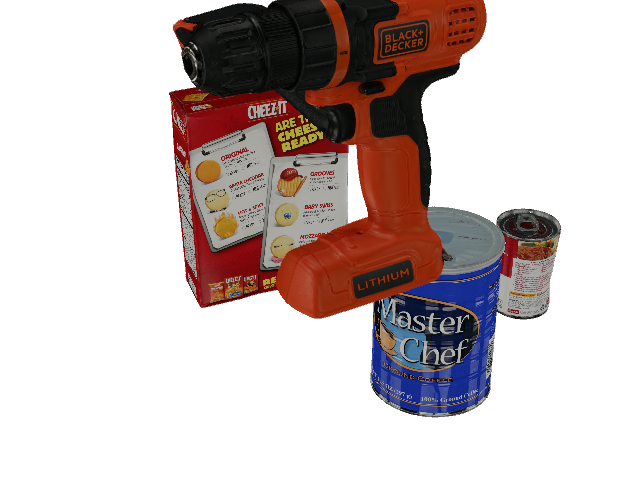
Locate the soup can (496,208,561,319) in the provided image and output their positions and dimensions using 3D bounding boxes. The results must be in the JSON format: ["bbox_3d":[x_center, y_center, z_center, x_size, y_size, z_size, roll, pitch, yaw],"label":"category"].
[{"bbox_3d":[0.220,0.025,1.157,0.068,0.102,0.068,0,30,0],"label":"soup can"}]

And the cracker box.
[{"bbox_3d":[-0.058,-0.053,1.060,0.164,0.214,0.072,-13,33,-19],"label":"cracker box"}]

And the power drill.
[{"bbox_3d":[0.011,-0.051,0.612,0.184,0.188,0.057,-15,33,-26],"label":"power drill"}]

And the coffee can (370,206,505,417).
[{"bbox_3d":[0.093,0.057,0.870,0.103,0.140,0.103,0,28,0],"label":"coffee can"}]

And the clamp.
[{"bbox_3d":[-0.028,-0.152,0.828,0.172,0.120,0.039,24,-32,20],"label":"clamp"}]
